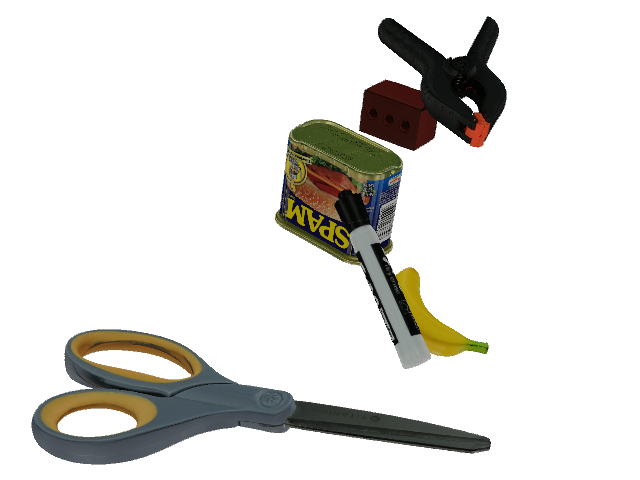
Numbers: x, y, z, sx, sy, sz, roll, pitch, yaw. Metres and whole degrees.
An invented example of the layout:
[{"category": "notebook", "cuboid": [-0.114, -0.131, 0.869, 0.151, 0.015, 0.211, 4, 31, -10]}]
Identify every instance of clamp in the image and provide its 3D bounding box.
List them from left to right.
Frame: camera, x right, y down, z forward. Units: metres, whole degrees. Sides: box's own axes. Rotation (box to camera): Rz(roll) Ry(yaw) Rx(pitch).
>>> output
[{"category": "clamp", "cuboid": [0.117, -0.156, 0.996, 0.120, 0.171, 0.039, -1, -44, -1]}]

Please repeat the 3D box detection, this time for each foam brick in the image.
[{"category": "foam brick", "cuboid": [0.091, -0.146, 1.233, 0.078, 0.053, 0.051, 23, 34, 27]}]

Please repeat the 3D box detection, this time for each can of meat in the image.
[{"category": "can of meat", "cuboid": [0.015, -0.041, 0.872, 0.102, 0.084, 0.057, 29, 38, 30]}]

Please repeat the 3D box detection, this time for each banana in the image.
[{"category": "banana", "cuboid": [0.115, 0.083, 1.213, 0.069, 0.037, 0.198, 5, 24, -24]}]

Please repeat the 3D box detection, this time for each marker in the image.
[{"category": "marker", "cuboid": [0.037, 0.022, 0.671, 0.020, 0.121, 0.020, -20, -17, -7]}]

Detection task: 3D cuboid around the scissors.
[{"category": "scissors", "cuboid": [-0.037, 0.082, 0.462, 0.202, 0.016, 0.096, 15, 31, 24]}]
